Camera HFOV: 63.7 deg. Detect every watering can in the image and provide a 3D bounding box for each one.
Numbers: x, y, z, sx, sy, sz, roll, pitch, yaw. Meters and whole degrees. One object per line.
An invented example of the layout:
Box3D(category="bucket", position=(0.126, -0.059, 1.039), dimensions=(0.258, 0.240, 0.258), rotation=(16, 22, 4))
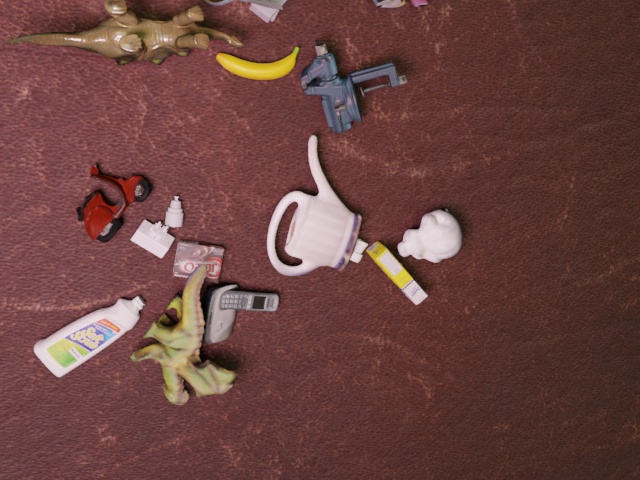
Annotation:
Box3D(category="watering can", position=(0.004, -0.064, 1.270), dimensions=(0.223, 0.105, 0.346), rotation=(19, 96, -16))

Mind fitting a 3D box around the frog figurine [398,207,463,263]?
Box3D(category="frog figurine", position=(0.284, -0.005, 1.337), dimensions=(0.160, 0.125, 0.134), rotation=(-17, 124, -20))

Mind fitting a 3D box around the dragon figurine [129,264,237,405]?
Box3D(category="dragon figurine", position=(-0.290, 0.254, 1.202), dimensions=(0.242, 0.124, 0.403), rotation=(41, 121, -2))
